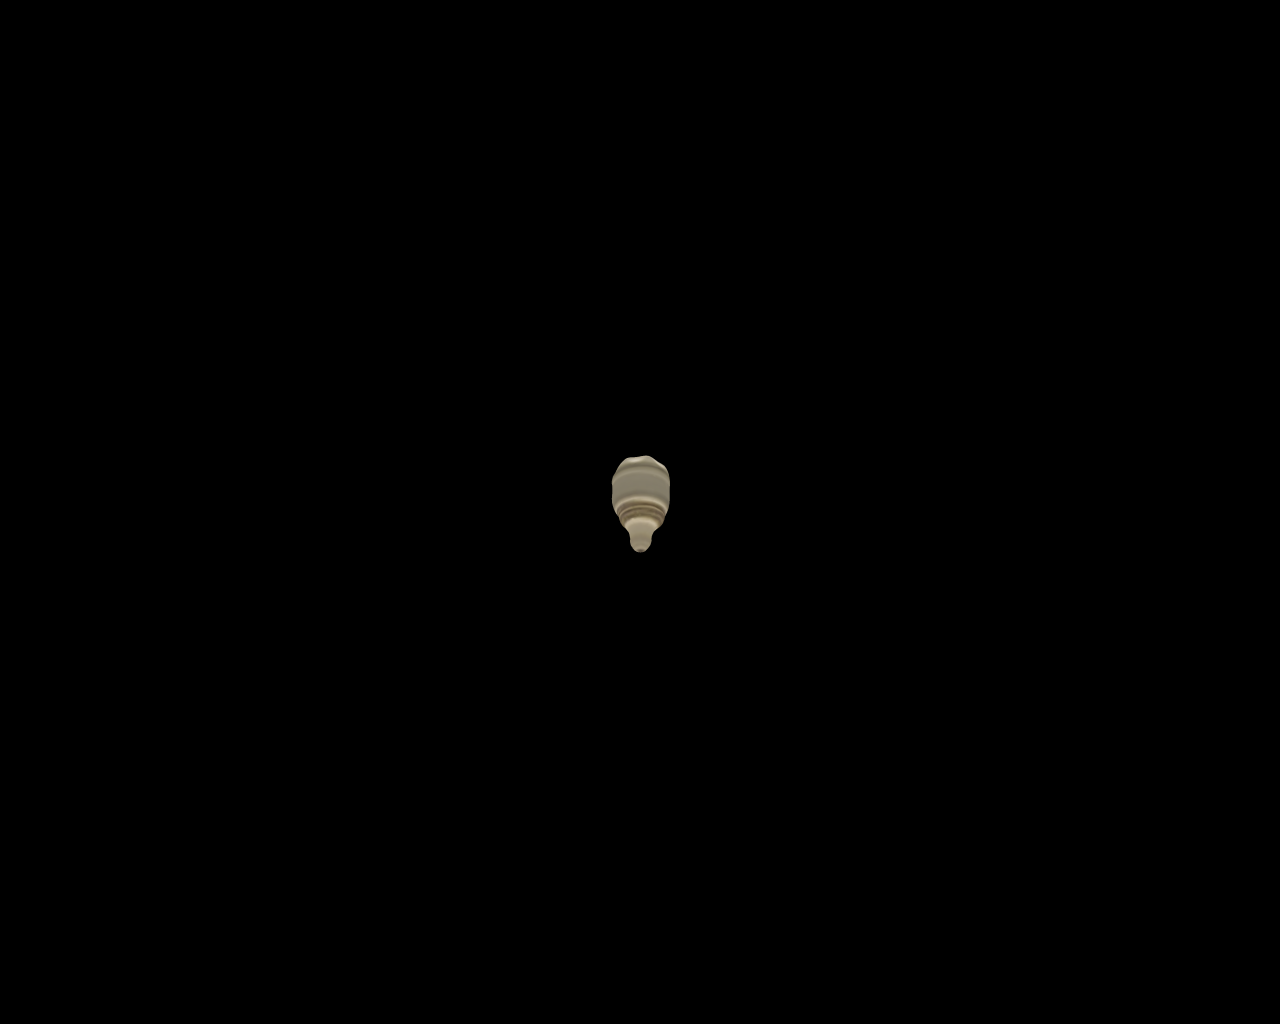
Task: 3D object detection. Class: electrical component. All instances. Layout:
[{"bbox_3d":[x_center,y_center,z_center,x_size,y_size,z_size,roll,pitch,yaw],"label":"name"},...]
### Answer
[{"bbox_3d":[0.001,-0.003,0.650,0.035,0.061,0.035,0,-32,0],"label":"electrical component"}]
